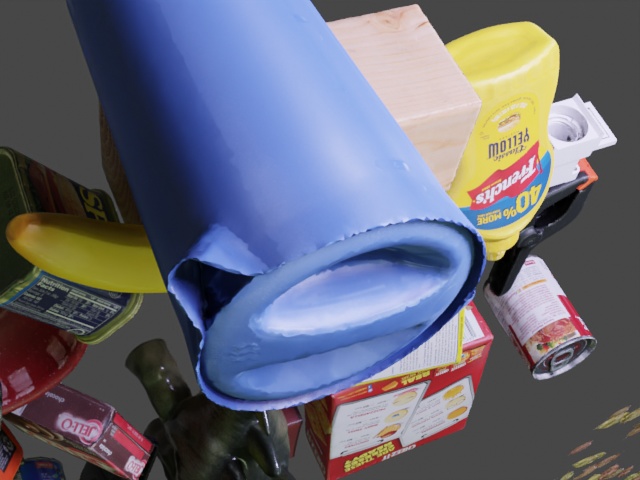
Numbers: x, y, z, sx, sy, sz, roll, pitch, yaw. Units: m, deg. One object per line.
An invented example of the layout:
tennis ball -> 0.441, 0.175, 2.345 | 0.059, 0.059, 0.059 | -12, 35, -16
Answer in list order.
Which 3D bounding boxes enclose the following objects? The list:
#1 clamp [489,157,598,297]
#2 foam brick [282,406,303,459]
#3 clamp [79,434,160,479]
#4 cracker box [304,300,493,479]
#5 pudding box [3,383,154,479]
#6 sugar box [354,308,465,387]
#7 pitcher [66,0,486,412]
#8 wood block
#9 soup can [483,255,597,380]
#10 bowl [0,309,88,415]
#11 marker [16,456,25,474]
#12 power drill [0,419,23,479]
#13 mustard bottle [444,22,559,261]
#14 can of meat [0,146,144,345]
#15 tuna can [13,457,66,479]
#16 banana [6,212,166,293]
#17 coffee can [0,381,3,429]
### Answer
clamp -> 0.165, -0.009, 0.931 | 0.120, 0.039, 0.172 | -3, 139, -42
foam brick -> -0.053, 0.177, 1.025 | 0.051, 0.053, 0.078 | -16, 146, -19
clamp -> -0.168, 0.243, 0.925 | 0.036, 0.164, 0.210 | -10, 179, -27
cracker box -> 0.070, 0.146, 1.057 | 0.164, 0.072, 0.214 | -19, 150, -13
pudding box -> -0.190, 0.137, 0.802 | 0.039, 0.114, 0.090 | -60, 156, -21
sugar box -> 0.034, 0.080, 0.912 | 0.176, 0.048, 0.093 | -9, 130, -7
pitcher -> -0.028, -0.051, 0.509 | 0.145, 0.243, 0.149 | -23, 149, -8
wood block -> -0.021, -0.063, 0.648 | 0.205, 0.091, 0.090 | -16, 148, -20
soup can -> 0.209, 0.073, 1.023 | 0.068, 0.102, 0.068 | -20, 149, -13
bowl -> -0.237, 0.062, 0.701 | 0.162, 0.055, 0.162 | -20, 149, -13
marker -> -0.309, 0.210, 0.904 | 0.121, 0.020, 0.020 | -21, 149, -12
power drill -> -0.315, 0.205, 0.774 | 0.187, 0.184, 0.057 | -32, 104, 3
mustard bottle -> 0.122, -0.056, 0.764 | 0.096, 0.058, 0.191 | -25, 137, -14
can of meat -> -0.161, 0.003, 0.628 | 0.057, 0.102, 0.083 | -36, 146, 15
tuna can -> -0.268, 0.231, 0.955 | 0.086, 0.034, 0.086 | -20, 149, -13
banana -> -0.072, -0.001, 0.578 | 0.197, 0.037, 0.070 | -11, 132, -28
coffee can -> -0.255, 0.086, 0.564 | 0.103, 0.103, 0.140 | -36, 149, 14
